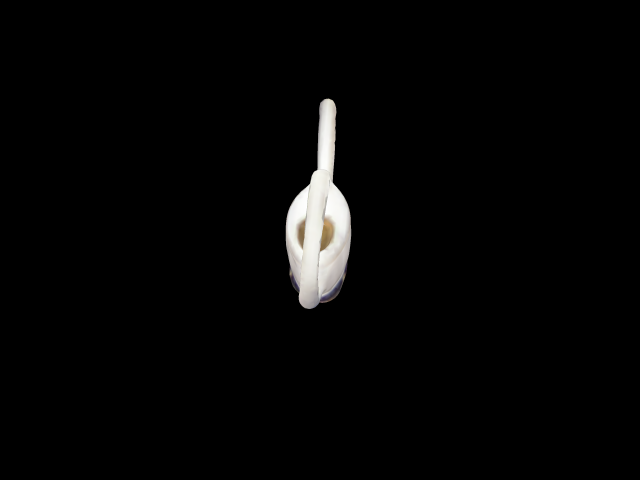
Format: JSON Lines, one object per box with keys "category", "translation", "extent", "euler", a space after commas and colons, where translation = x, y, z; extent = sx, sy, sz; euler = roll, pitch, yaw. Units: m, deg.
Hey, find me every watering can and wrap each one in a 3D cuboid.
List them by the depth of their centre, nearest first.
{"category": "watering can", "translation": [0.003, -0.043, 0.850], "extent": [0.104, 0.355, 0.219], "euler": [5, -30, 3]}
